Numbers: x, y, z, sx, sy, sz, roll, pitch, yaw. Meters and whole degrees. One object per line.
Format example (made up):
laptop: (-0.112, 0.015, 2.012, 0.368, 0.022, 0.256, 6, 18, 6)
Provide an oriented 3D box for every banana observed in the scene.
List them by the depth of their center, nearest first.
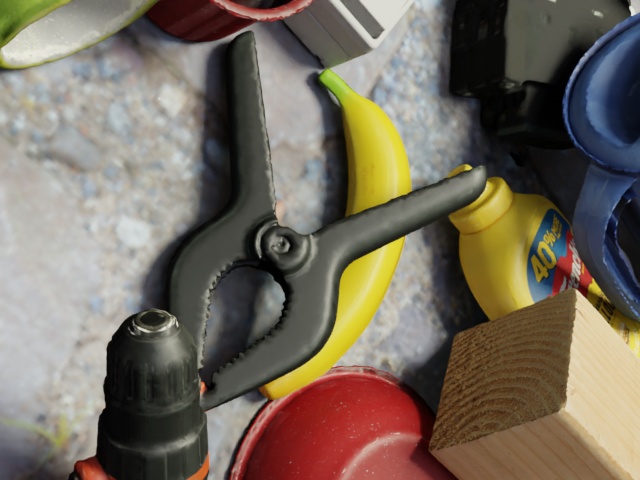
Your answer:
banana: (0.015, 0.001, 0.622, 0.069, 0.037, 0.198, 11, 76, 0)

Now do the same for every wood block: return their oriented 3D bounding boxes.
wood block: (0.167, 0.137, 0.621, 0.206, 0.090, 0.090, 45, 40, -22)

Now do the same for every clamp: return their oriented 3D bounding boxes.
clamp: (-0.011, 0.006, 0.580, 0.164, 0.036, 0.210, 23, 77, 0)

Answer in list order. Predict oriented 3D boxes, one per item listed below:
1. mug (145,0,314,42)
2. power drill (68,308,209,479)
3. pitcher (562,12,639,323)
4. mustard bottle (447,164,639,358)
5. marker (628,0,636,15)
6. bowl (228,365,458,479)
mug: (-0.046, -0.162, 0.568, 0.093, 0.082, 0.117, 42, 67, -21)
power drill: (-0.136, 0.127, 0.471, 0.187, 0.057, 0.184, -12, 122, -27)
pitcher: (0.249, -0.019, 0.677, 0.242, 0.149, 0.145, 49, 29, -42)
mustard bottle: (0.142, 0.029, 0.677, 0.191, 0.058, 0.096, 49, 47, -17)
marker: (0.225, -0.134, 0.765, 0.020, 0.020, 0.121, -24, 98, -30)
bowl: (0.029, 0.153, 0.605, 0.161, 0.055, 0.162, 2, 85, -31)
